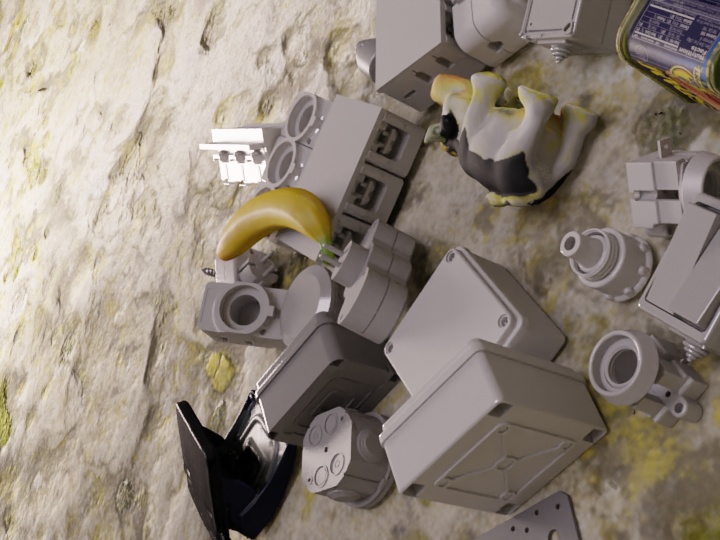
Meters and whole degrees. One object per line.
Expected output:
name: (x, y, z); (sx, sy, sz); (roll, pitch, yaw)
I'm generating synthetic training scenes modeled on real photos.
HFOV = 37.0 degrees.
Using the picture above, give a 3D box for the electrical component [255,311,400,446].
electrical component: (-0.030, 0.097, 0.931); (0.113, 0.078, 0.057); (-50, 41, 27)

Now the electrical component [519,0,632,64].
electrical component: (0.171, -0.204, 0.829); (0.062, 0.061, 0.096); (16, 94, 57)

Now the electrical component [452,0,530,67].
electrical component: (0.118, -0.231, 0.920); (0.059, 0.054, 0.095); (-33, 48, 42)

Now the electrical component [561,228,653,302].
electrical component: (0.163, -0.008, 0.725); (0.048, 0.062, 0.048); (-31, 48, 43)

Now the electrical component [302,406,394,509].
electrical component: (-0.008, 0.154, 0.892); (0.080, 0.051, 0.080); (-31, 48, 43)

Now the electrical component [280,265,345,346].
electrical component: (-0.034, 0.040, 0.992); (0.080, 0.051, 0.080); (-31, 48, 43)

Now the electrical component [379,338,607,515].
electrical component: (0.089, 0.109, 0.725); (0.108, 0.109, 0.056); (-48, 41, 29)

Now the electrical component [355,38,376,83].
electrical component: (0.015, -0.211, 1.068); (0.040, 0.040, 0.078); (-60, 33, 14)

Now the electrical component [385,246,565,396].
electrical component: (0.083, 0.057, 0.809); (0.108, 0.056, 0.108); (-57, 35, 17)

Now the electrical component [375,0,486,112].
electrical component: (0.066, -0.232, 0.988); (0.089, 0.062, 0.150); (-30, 49, 44)

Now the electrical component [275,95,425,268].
electrical component: (-0.007, -0.078, 1.008); (0.089, 0.062, 0.150); (30, 97, 57)

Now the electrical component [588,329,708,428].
electrical component: (0.177, 0.065, 0.671); (0.048, 0.055, 0.066); (-55, 36, 21)

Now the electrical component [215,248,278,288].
electrical component: (-0.111, 0.008, 1.123); (0.076, 0.047, 0.083); (-41, 42, 36)

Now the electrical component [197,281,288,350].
electrical component: (-0.107, 0.044, 1.048); (0.089, 0.055, 0.050); (6, 74, 14)

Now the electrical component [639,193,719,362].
electrical component: (0.214, 0.010, 0.642); (0.062, 0.061, 0.096); (38, 105, 56)

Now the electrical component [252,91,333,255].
electrical component: (-0.055, -0.098, 1.089); (0.089, 0.062, 0.150); (31, 99, 57)

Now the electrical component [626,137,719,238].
electrical component: (0.208, -0.052, 0.694); (0.055, 0.048, 0.066); (6, 111, 50)

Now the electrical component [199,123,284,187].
electrical component: (-0.113, -0.127, 1.179); (0.121, 0.079, 0.063); (11, 111, 57)

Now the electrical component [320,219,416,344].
electrical component: (0.000, 0.000, 0.899); (0.052, 0.074, 0.138); (-58, 10, 28)
